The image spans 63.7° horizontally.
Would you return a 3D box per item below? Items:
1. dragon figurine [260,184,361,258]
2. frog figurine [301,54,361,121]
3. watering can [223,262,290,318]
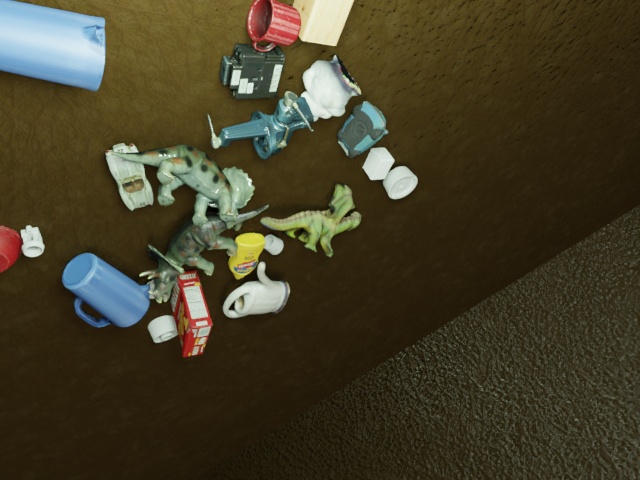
[{"bbox_3d":[0.005,-0.083,1.657,0.242,0.124,0.406,-55,144,6],"label":"dragon figurine"},{"bbox_3d":[0.005,-0.357,1.261,0.158,0.125,0.136,-34,114,22],"label":"frog figurine"},{"bbox_3d":[-0.200,0.180,1.795,0.224,0.106,0.341,2,144,-38],"label":"watering can"}]
